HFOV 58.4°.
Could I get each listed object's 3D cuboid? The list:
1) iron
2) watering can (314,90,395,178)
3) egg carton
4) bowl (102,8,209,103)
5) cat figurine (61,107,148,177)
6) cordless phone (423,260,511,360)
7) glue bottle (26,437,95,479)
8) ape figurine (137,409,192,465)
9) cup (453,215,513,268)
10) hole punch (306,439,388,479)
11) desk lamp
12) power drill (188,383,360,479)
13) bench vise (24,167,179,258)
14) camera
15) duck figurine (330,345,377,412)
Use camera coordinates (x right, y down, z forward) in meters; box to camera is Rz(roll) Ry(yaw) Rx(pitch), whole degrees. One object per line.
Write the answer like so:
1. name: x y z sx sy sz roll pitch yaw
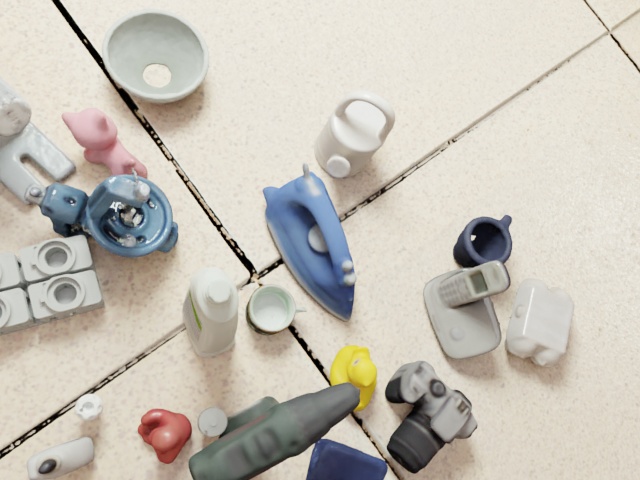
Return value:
1. iron: 0.008 0.003 0.913 0.119 0.141 0.258 -24 82 -20
2. watering can: 0.061 -0.177 0.949 0.101 0.193 0.173 8 73 -13
3. egg carton: 0.387 0.146 1.017 0.107 0.069 0.150 23 70 -8
4. bowl: -0.270 -0.293 0.953 0.168 0.074 0.167 4 74 -14
5. cat figurine: -0.326 -0.148 0.874 0.128 0.117 0.067 44 69 0
6. cordless phone: 0.254 0.112 0.928 0.094 0.185 0.147 -18 80 -19
7. glue bottle: -0.333 0.280 0.723 0.078 0.173 0.037 -14 79 -18
8. ape figurine: -0.216 0.274 0.801 0.076 0.092 0.078 -5 76 -17
9. cup: 0.284 0.005 1.014 0.092 0.094 0.118 45 69 0
10. hole punch: 0.036 0.358 0.849 0.109 0.091 0.101 21 70 -9
11. desk lamp: -0.457 -0.180 0.795 0.203 0.213 0.118 42 69 -1
12. power drill: -0.069 0.262 0.783 0.230 0.208 0.075 -27 83 -20
13. bench vise: -0.302 -0.037 0.795 0.208 0.219 0.121 -4 76 -16
14. camera: 0.161 0.284 0.899 0.143 0.100 0.137 47 69 1
15. duck figurine: 0.061 0.215 0.898 0.078 0.086 0.104 5 74 -14
